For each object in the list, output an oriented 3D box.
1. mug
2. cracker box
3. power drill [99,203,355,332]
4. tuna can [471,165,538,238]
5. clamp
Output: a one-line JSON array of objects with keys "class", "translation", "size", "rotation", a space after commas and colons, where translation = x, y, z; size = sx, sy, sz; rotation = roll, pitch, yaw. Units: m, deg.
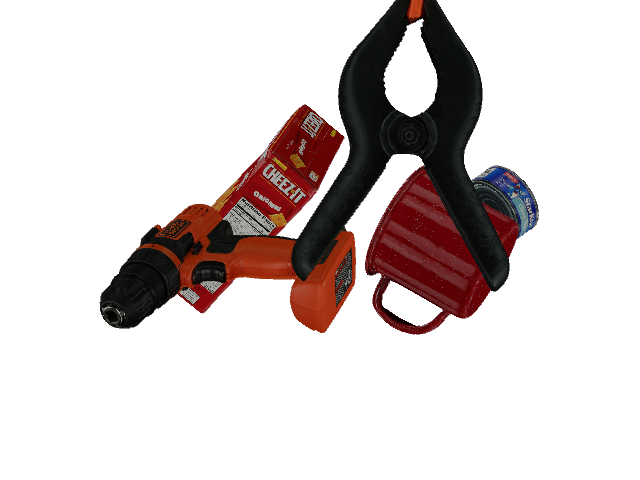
[{"class": "mug", "translation": [0.085, 0.014, 0.778], "size": [0.081, 0.117, 0.093], "rotation": [30, -5, 17]}, {"class": "cracker box", "translation": [-0.077, -0.039, 1.215], "size": [0.072, 0.214, 0.164], "rotation": [40, 27, -8]}, {"class": "power drill", "translation": [-0.074, 0.029, 0.914], "size": [0.188, 0.057, 0.184], "rotation": [9, 31, 17]}, {"class": "tuna can", "translation": [0.205, -0.040, 1.216], "size": [0.033, 0.086, 0.086], "rotation": [-34, 15, -25]}, {"class": "clamp", "translation": [0.038, -0.051, 0.590], "size": [0.120, 0.171, 0.039], "rotation": [-6, 1, -5]}]
